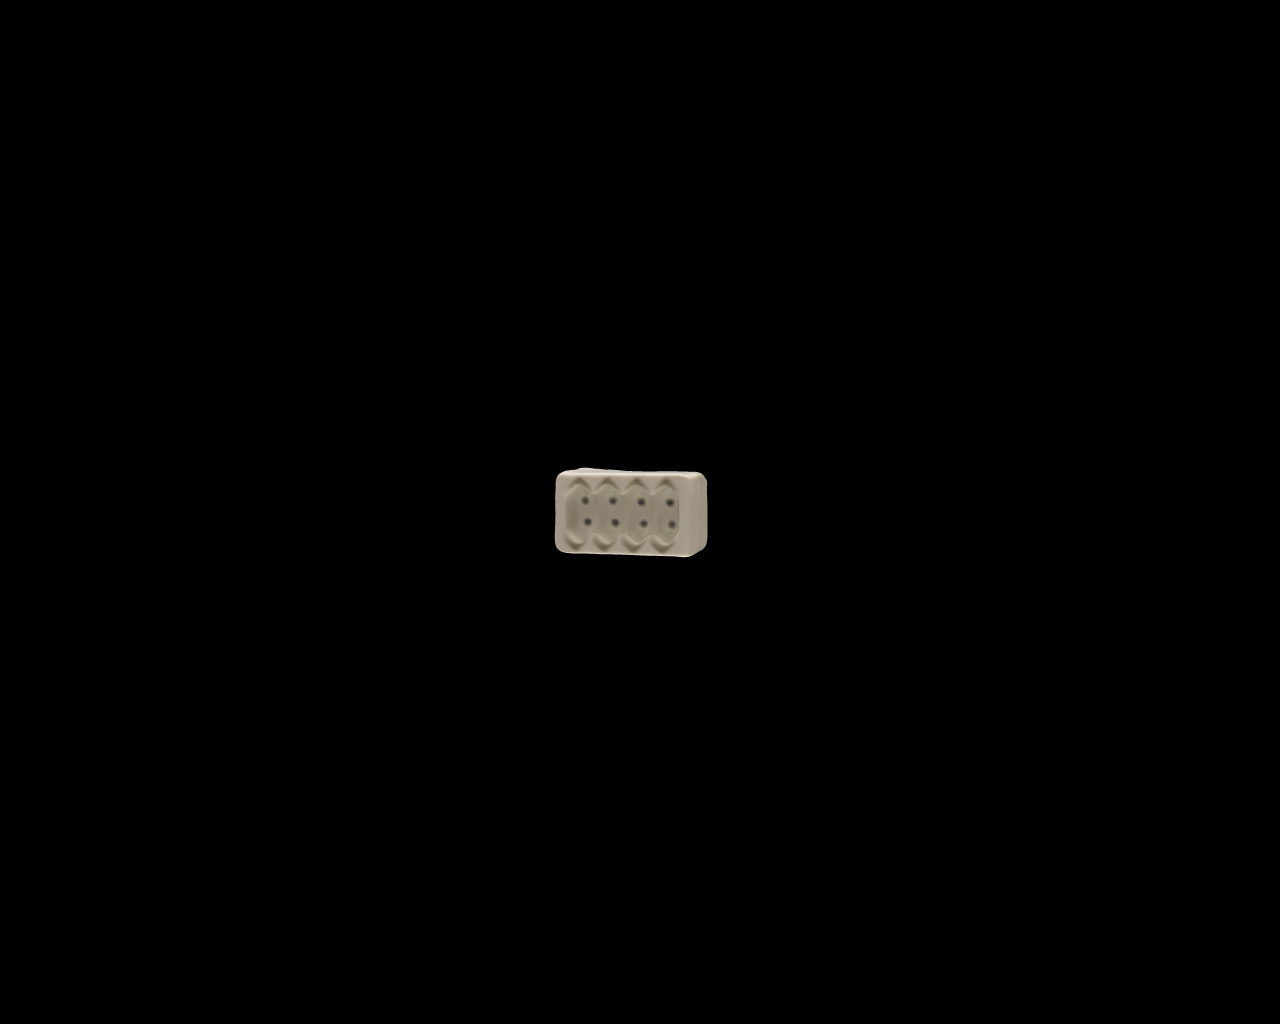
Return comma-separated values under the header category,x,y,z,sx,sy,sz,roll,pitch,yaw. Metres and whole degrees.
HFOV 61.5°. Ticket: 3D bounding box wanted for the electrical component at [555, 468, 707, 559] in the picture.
category,x,y,z,sx,sy,sz,roll,pitch,yaw
electrical component,0.001,-0.003,0.650,0.083,0.047,0.076,2,8,18
